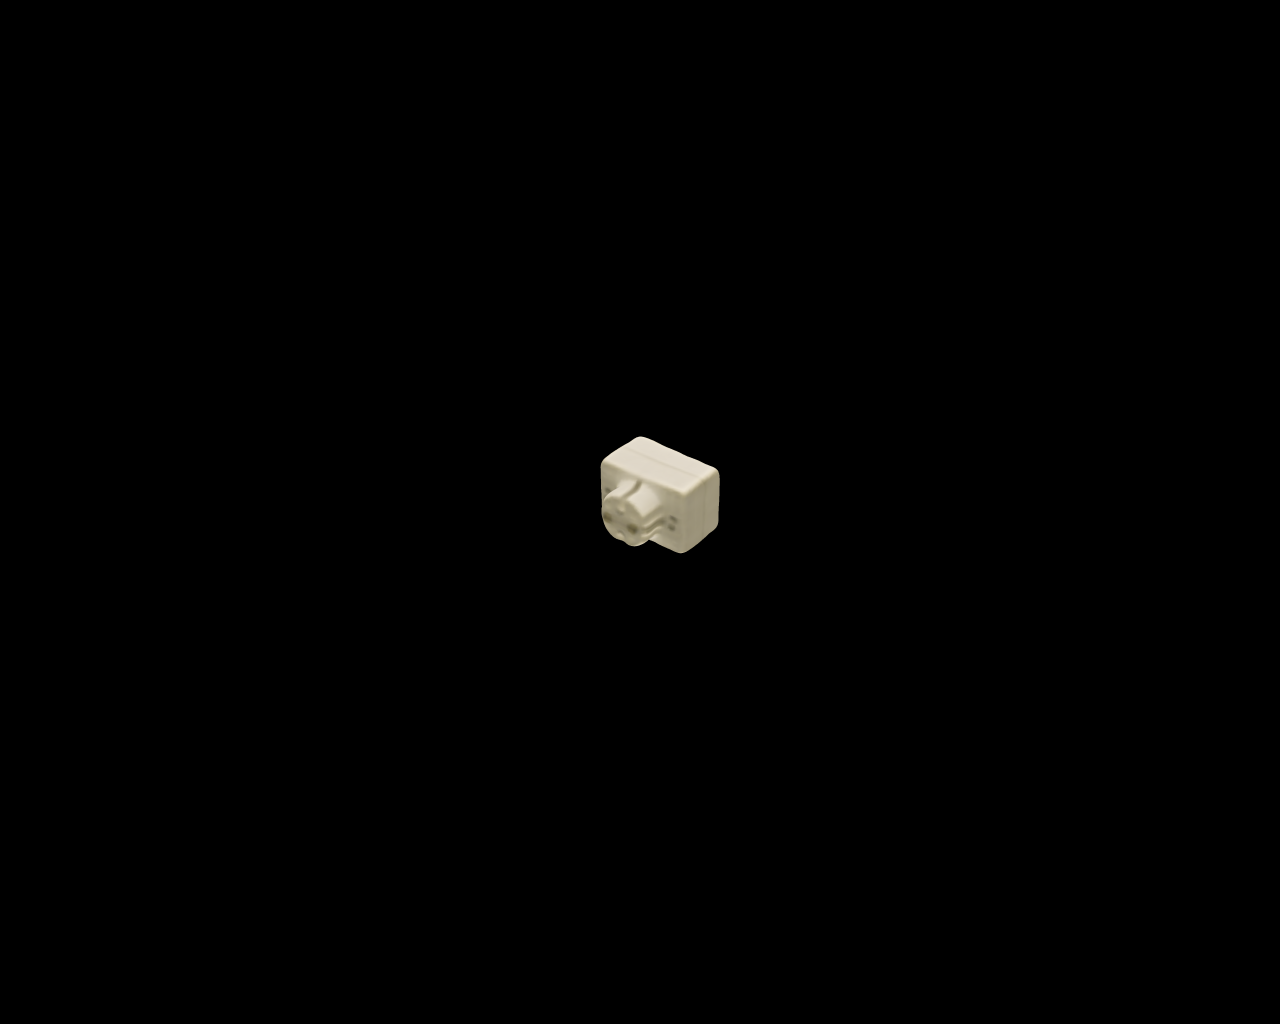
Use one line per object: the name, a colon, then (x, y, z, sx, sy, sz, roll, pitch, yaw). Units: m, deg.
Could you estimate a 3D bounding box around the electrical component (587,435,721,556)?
electrical component: (0.001, -0.003, 0.650, 0.066, 0.047, 0.077, 24, 41, 31)
